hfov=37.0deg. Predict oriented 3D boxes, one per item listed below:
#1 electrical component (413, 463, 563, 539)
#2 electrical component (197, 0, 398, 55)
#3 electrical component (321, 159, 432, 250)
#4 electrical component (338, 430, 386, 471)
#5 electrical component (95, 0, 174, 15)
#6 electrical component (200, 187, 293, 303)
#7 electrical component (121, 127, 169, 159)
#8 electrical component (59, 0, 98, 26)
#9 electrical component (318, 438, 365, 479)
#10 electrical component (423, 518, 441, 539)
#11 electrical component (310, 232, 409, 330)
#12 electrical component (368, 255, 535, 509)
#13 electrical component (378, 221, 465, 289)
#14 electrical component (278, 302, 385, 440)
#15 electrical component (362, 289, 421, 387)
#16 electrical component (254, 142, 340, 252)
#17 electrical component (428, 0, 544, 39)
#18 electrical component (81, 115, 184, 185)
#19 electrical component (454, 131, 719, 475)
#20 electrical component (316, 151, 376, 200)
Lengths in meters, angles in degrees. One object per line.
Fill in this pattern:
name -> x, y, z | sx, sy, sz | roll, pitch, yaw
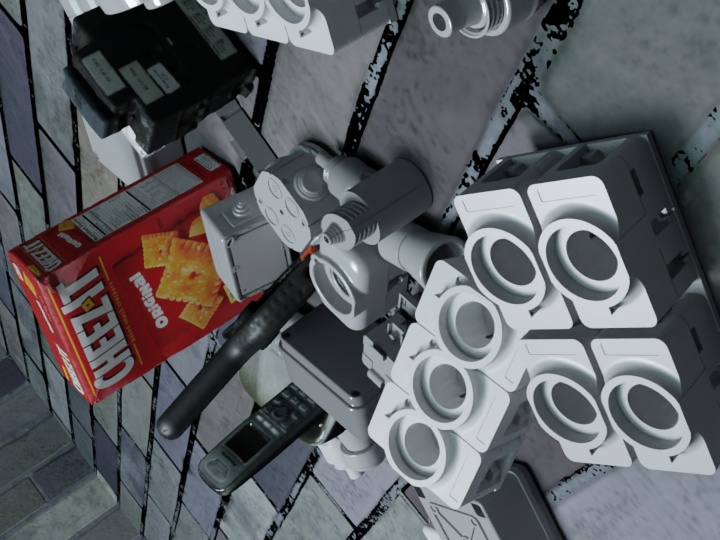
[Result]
electrical component -> 0.112, 0.216, 0.914 | 0.109, 0.056, 0.108 | -1, 119, 61
electrical component -> -0.055, -0.201, 0.705 | 0.150, 0.062, 0.089 | 26, 141, 47
electrical component -> 0.007, -0.041, 0.763 | 0.043, 0.081, 0.043 | 41, 151, 29
electrical component -> -0.001, 0.166, 1.068 | 0.045, 0.045, 0.055 | 19, 137, 52
electrical component -> -0.156, -0.231, 0.802 | 0.108, 0.108, 0.060 | 15, 139, 54
electrical component -> -0.106, -0.031, 0.992 | 0.061, 0.062, 0.096 | 48, 156, 41
electrical component -> -0.185, -0.143, 0.985 | 0.051, 0.080, 0.080 | 53, 155, -6
electrical component -> -0.219, -0.228, 0.974 | 0.138, 0.052, 0.073 | 10, 129, 57
electrical component -> -0.016, 0.189, 1.125 | 0.043, 0.043, 0.062 | 2, 124, 60
electrical component -> 0.095, 0.252, 1.006 | 0.081, 0.042, 0.064 | 62, 158, -11
electrical component -> 0.000, 0.000, 0.851 | 0.054, 0.059, 0.095 | 43, 152, 26
electrical component -> 0.073, 0.074, 0.730 | 0.089, 0.062, 0.150 | 37, 121, 31
electrical component -> 0.043, -0.013, 0.782 | 0.065, 0.044, 0.044 | 31, 146, 50
electrical component -> -0.009, 0.083, 0.944 | 0.113, 0.078, 0.057 | 36, 151, 36
electrical component -> 0.062, 0.084, 0.838 | 0.121, 0.063, 0.078 | 42, 152, 27
electrical component -> -0.044, -0.058, 0.868 | 0.080, 0.051, 0.080 | 41, 151, 29
electrical component -> 0.064, -0.142, 0.564 | 0.043, 0.062, 0.043 | 41, 151, 29
electrical component -> -0.233, -0.144, 1.094 | 0.109, 0.056, 0.108 | 37, 149, 34
electrical component -> 0.138, 0.025, 0.613 | 0.105, 0.060, 0.186 | -5, 117, 49
electrical component -> -0.011, -0.071, 0.816 | 0.061, 0.035, 0.035 | 41, 151, 34
